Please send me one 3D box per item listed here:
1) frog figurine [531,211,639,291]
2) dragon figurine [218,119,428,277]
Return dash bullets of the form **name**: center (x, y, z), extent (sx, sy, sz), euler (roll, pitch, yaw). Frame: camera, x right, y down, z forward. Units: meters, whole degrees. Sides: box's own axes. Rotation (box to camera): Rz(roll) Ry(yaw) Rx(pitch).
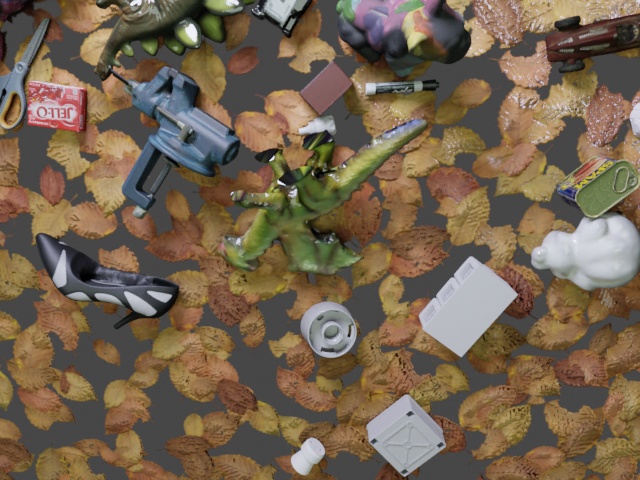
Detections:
- **frog figurine**: center (0.447, 0.019, 0.865), extent (0.159, 0.125, 0.134), euler (-4, 124, -10)
- **dragon figurine**: center (0.003, -0.044, 0.875), extent (0.409, 0.125, 0.237), euler (-14, 126, 10)
